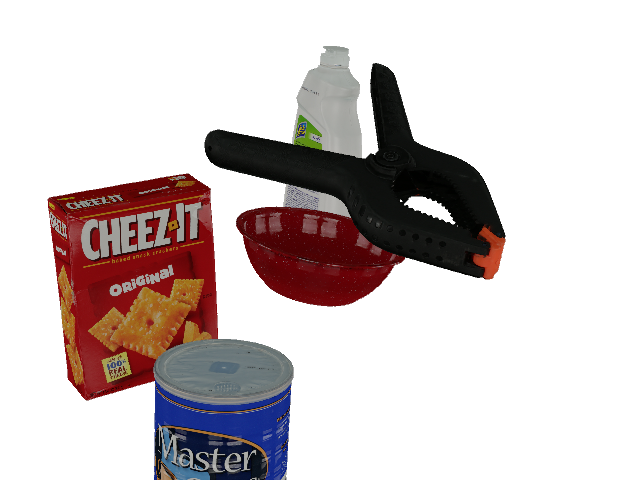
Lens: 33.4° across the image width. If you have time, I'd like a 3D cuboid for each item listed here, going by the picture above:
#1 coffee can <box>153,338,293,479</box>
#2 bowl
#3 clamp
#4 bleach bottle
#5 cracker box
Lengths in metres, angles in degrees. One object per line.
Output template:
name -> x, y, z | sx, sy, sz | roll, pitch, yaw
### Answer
coffee can -> -0.075, 0.158, 0.803 | 0.103, 0.140, 0.103 | 3, 17, -1
bowl -> -0.004, 0.019, 0.998 | 0.162, 0.055, 0.162 | 10, 18, -3
clamp -> 0.034, -0.041, 0.708 | 0.164, 0.036, 0.210 | -22, 49, -25
bleach bottle -> 0.009, -0.084, 1.168 | 0.067, 0.251, 0.103 | -9, 24, -38
cracker box -> -0.197, 0.049, 1.158 | 0.163, 0.214, 0.072 | -13, 24, -29
